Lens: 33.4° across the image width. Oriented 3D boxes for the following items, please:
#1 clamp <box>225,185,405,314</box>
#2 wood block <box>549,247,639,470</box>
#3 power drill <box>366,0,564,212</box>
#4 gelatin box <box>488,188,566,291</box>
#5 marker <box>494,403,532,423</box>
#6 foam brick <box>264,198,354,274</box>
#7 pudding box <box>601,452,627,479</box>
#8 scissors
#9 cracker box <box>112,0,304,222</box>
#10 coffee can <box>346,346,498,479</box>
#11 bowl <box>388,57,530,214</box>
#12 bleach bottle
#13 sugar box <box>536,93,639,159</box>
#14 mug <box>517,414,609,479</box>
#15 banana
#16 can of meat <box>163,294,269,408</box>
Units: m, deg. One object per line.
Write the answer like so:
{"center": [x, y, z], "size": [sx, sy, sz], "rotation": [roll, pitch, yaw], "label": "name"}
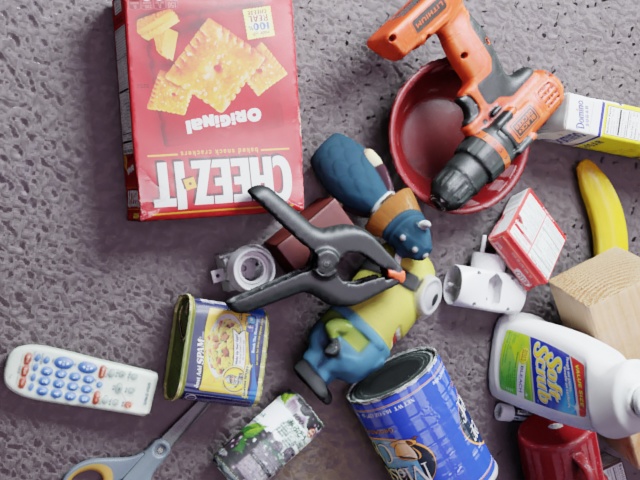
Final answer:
{"center": [-0.002, 0.010, 1.007], "size": [0.171, 0.039, 0.120], "rotation": [1, 103, -17], "label": "clamp"}
{"center": [0.329, 0.125, 1.136], "size": [0.090, 0.091, 0.206], "rotation": [-25, 110, -8], "label": "wood block"}
{"center": [0.132, -0.146, 1.046], "size": [0.184, 0.057, 0.187], "rotation": [-46, 108, -17], "label": "power drill"}
{"center": [0.220, -0.001, 1.132], "size": [0.073, 0.030, 0.089], "rotation": [51, 42, -13], "label": "gelatin box"}
{"center": [0.248, 0.196, 1.173], "size": [0.121, 0.020, 0.020], "rotation": [11, 88, -19], "label": "marker"}
{"center": [-0.007, 0.001, 1.063], "size": [0.078, 0.051, 0.053], "rotation": [-40, 104, -14], "label": "foam brick"}
{"center": [0.292, 0.299, 1.181], "size": [0.113, 0.039, 0.090], "rotation": [-20, 98, -19], "label": "pudding box"}
{"center": [-0.175, 0.199, 1.028], "size": [0.096, 0.016, 0.201], "rotation": [32, 78, -14], "label": "scissors"}
{"center": [-0.105, -0.128, 1.015], "size": [0.164, 0.072, 0.214], "rotation": [-5, 94, -19], "label": "cracker box"}
{"center": [0.103, 0.194, 1.078], "size": [0.102, 0.103, 0.140], "rotation": [-31, 101, -16], "label": "coffee can"}
{"center": [0.135, -0.107, 1.107], "size": [0.162, 0.055, 0.162], "rotation": [0, 91, -19], "label": "bowl"}
{"center": [0.255, 0.133, 1.051], "size": [0.068, 0.251, 0.102], "rotation": [9, 88, -19], "label": "bleach bottle"}
{"center": [0.316, -0.119, 1.150], "size": [0.176, 0.093, 0.048], "rotation": [6, 89, -19], "label": "sugar box"}
{"center": [0.258, 0.235, 1.117], "size": [0.093, 0.117, 0.081], "rotation": [-18, 110, -10], "label": "mug"}
{"center": [0.309, 0.011, 1.180], "size": [0.069, 0.037, 0.198], "rotation": [6, 90, -20], "label": "banana"}
{"center": [-0.099, 0.108, 1.026], "size": [0.083, 0.058, 0.102], "rotation": [10, 80, -21], "label": "can of meat"}
